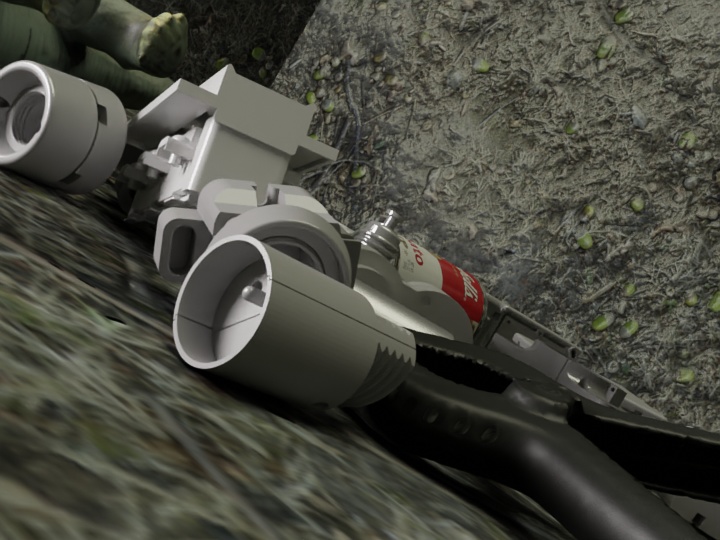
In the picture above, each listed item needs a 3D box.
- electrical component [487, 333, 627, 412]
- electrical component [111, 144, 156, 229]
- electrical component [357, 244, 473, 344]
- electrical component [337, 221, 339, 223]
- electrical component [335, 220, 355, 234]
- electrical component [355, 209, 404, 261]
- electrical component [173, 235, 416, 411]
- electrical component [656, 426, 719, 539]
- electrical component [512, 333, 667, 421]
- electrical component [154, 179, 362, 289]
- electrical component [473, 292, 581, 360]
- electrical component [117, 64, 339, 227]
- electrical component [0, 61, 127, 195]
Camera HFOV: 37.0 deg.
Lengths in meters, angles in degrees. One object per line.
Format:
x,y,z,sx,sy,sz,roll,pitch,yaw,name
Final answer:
0.105,0.075,0.584,0.050,0.055,0.089,28,4,-42,electrical component
-0.110,-0.054,0.619,0.078,0.058,0.057,30,6,-21,electrical component
-0.002,0.015,0.565,0.138,0.052,0.073,30,3,-9,electrical component
-0.034,-0.020,0.943,0.066,0.048,0.055,31,10,-7,electrical component
-0.021,-0.010,0.824,0.056,0.050,0.089,33,3,31,electrical component
0.000,0.000,0.629,0.040,0.078,0.040,33,-6,4,electrical component
-0.017,0.023,0.355,0.081,0.043,0.043,28,4,-43,electrical component
0.242,0.149,0.706,0.089,0.050,0.055,33,5,-8,electrical component
0.138,0.089,0.703,0.100,0.048,0.099,27,4,-9,electrical component
-0.036,-0.001,0.412,0.078,0.058,0.057,5,16,-19,electrical component
0.110,0.060,0.839,0.096,0.061,0.061,29,3,-24,electrical component
-0.073,-0.050,0.527,0.079,0.063,0.121,22,-13,-22,electrical component
-0.147,-0.068,0.509,0.055,0.055,0.047,32,6,31,electrical component
